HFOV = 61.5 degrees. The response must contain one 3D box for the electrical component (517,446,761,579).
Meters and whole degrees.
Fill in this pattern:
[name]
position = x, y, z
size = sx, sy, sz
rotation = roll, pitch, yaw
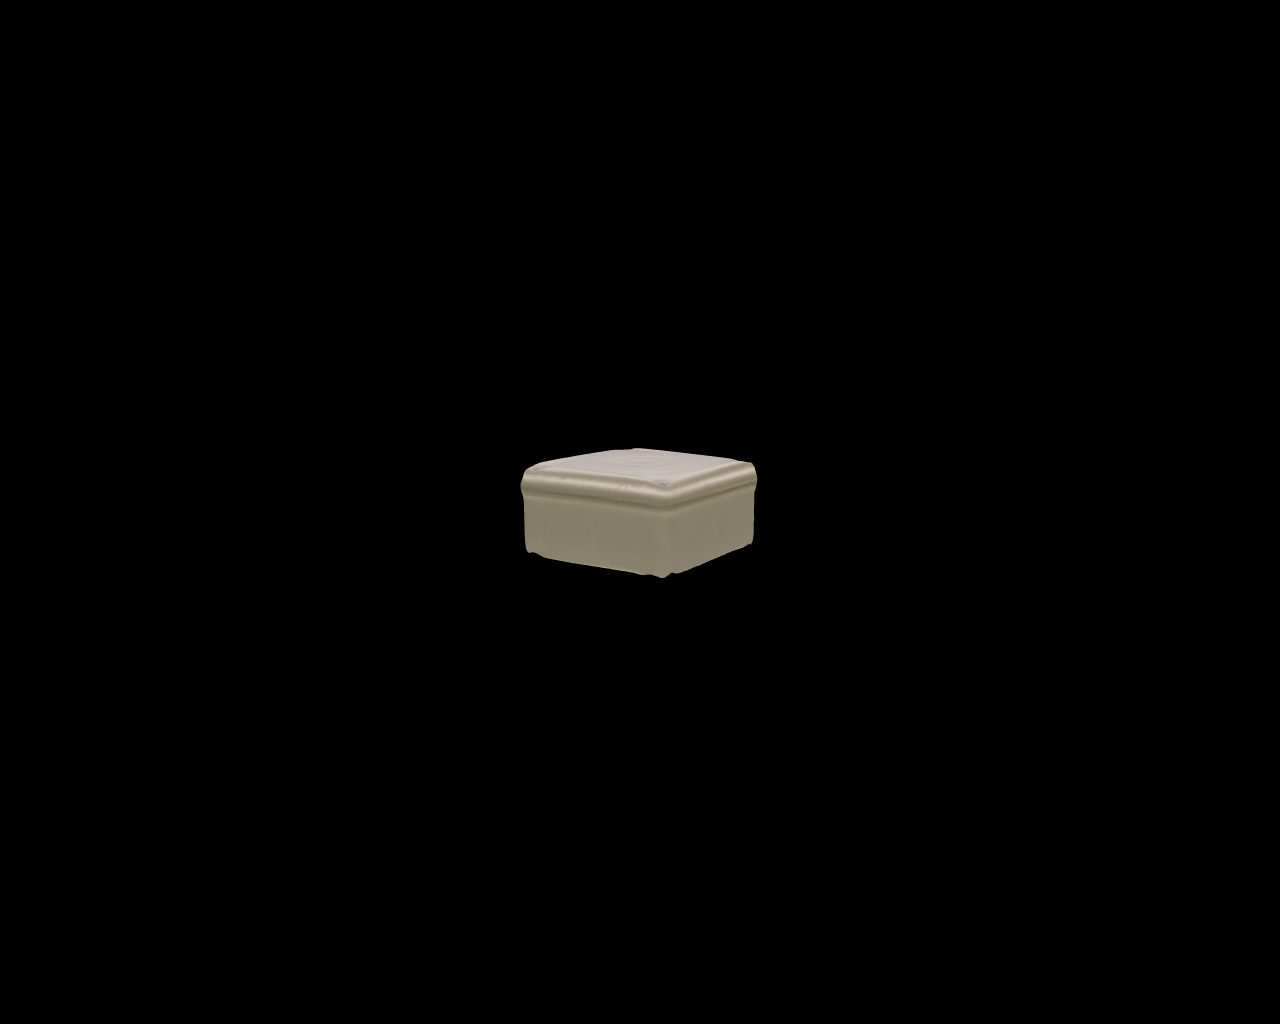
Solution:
[electrical component]
position = 0.001, -0.003, 0.650
size = 0.109, 0.056, 0.109
rotation = 8, 14, 35
